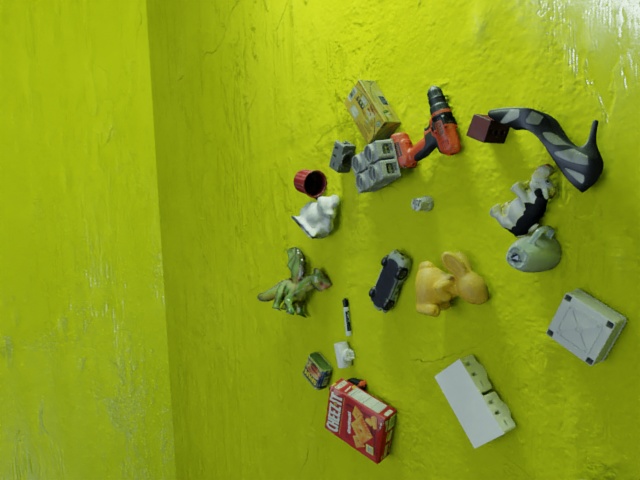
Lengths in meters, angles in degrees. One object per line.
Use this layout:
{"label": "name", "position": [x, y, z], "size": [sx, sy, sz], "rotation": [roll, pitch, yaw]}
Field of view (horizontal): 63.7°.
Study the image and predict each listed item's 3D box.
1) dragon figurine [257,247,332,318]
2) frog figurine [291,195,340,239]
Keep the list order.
{"label": "dragon figurine", "position": [-0.106, 0.145, 1.877], "size": [0.411, 0.121, 0.243], "rotation": [11, 86, 50]}
{"label": "frog figurine", "position": [0.005, -0.085, 1.694], "size": [0.159, 0.121, 0.140], "rotation": [-44, 43, 5]}
